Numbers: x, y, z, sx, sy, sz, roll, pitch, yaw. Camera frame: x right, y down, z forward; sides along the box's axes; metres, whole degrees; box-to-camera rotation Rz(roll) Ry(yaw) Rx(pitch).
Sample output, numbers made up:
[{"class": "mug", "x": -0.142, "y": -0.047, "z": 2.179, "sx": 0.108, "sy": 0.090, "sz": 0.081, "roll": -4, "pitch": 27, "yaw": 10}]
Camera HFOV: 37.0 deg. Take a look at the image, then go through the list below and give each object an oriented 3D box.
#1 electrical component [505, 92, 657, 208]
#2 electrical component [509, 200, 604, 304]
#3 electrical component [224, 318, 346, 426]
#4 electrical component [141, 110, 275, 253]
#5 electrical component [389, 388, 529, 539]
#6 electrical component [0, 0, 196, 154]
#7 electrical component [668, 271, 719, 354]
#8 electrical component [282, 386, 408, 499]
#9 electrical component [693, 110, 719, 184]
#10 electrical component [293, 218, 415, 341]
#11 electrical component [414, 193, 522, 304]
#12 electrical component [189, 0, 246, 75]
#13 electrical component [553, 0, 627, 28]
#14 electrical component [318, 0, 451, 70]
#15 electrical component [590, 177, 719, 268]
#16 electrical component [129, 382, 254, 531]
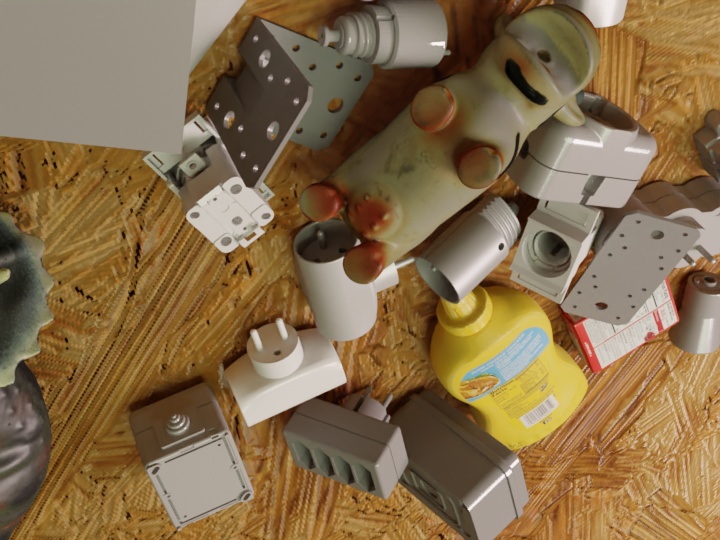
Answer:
[{"class": "electrical component", "x": 0.150, "y": -0.083, "z": 0.732, "sx": 0.095, "sy": 0.053, "sz": 0.059, "roll": 3, "pitch": 126, "yaw": -32}, {"class": "electrical component", "x": 0.144, "y": -0.022, "z": 0.775, "sx": 0.064, "sy": 0.042, "sz": 0.081, "roll": -39, "pitch": 152, "yaw": -50}, {"class": "electrical component", "x": -0.057, "y": 0.063, "z": 0.754, "sx": 0.077, "sy": 0.044, "sz": 0.079, "roll": -24, "pitch": 135, "yaw": -9}, {"class": "electrical component", "x": -0.084, "y": -0.048, "z": 0.628, "sx": 0.042, "sy": 0.063, "sz": 0.081, "roll": -38, "pitch": 135, "yaw": 5}, {"class": "electrical component", "x": 0.074, "y": 0.156, "z": 0.855, "sx": 0.057, "sy": 0.113, "sz": 0.078, "roll": -39, "pitch": 139, "yaw": -19}, {"class": "electrical component", "x": -0.170, "y": -0.122, "z": 0.487, "sx": 0.186, "sy": 0.060, "sz": 0.105, "roll": 5, "pitch": 127, "yaw": -11}, {"class": "electrical component", "x": 0.294, "y": 0.034, "z": 0.926, "sx": 0.044, "sy": 0.044, "sz": 0.065, "roll": -12, "pitch": 128, "yaw": -19}, {"class": "electrical component", "x": -0.002, "y": 0.120, "z": 0.821, "sx": 0.075, "sy": 0.083, "sz": 0.047, "roll": -55, "pitch": 147, "yaw": -34}, {"class": "electrical component", "x": 0.286, "y": -0.083, "z": 0.807, "sx": 0.048, "sy": 0.055, "sz": 0.066, "roll": -35, "pitch": 136, "yaw": 3}, {"class": "electrical component", "x": 0.000, "y": 0.000, "z": 0.730, "sx": 0.079, "sy": 0.044, "sz": 0.077, "roll": -23, "pitch": 135, "yaw": -9}, {"class": "electrical component", "x": 0.082, "y": -0.019, "z": 0.756, "sx": 0.081, "sy": 0.043, "sz": 0.043, "roll": -43, "pitch": 138, "yaw": -16}, {"class": "electrical component", "x": -0.098, "y": -0.147, "z": 0.546, "sx": 0.079, "sy": 0.044, "sz": 0.077, "roll": 26, "pitch": 112, "yaw": -41}, {"class": "electrical component", "x": 0.127, "y": -0.186, "z": 0.637, "sx": 0.079, "sy": 0.044, "sz": 0.077, "roll": -12, "pitch": 133, "yaw": -19}, {"class": "electrical component", "x": 0.014, "y": -0.136, "z": 0.621, "sx": 0.078, "sy": 0.040, "sz": 0.040, "roll": -7, "pitch": 131, "yaw": -24}, {"class": "electrical component", "x": 0.240, "y": -0.027, "z": 0.818, "sx": 0.138, "sy": 0.073, "sz": 0.052, "roll": -7, "pitch": 130, "yaw": -24}, {"class": "electrical component", "x": -0.121, "y": 0.125, "z": 0.760, "sx": 0.062, "sy": 0.061, "sz": 0.096, "roll": -22, "pitch": 135, "yaw": -10}]
